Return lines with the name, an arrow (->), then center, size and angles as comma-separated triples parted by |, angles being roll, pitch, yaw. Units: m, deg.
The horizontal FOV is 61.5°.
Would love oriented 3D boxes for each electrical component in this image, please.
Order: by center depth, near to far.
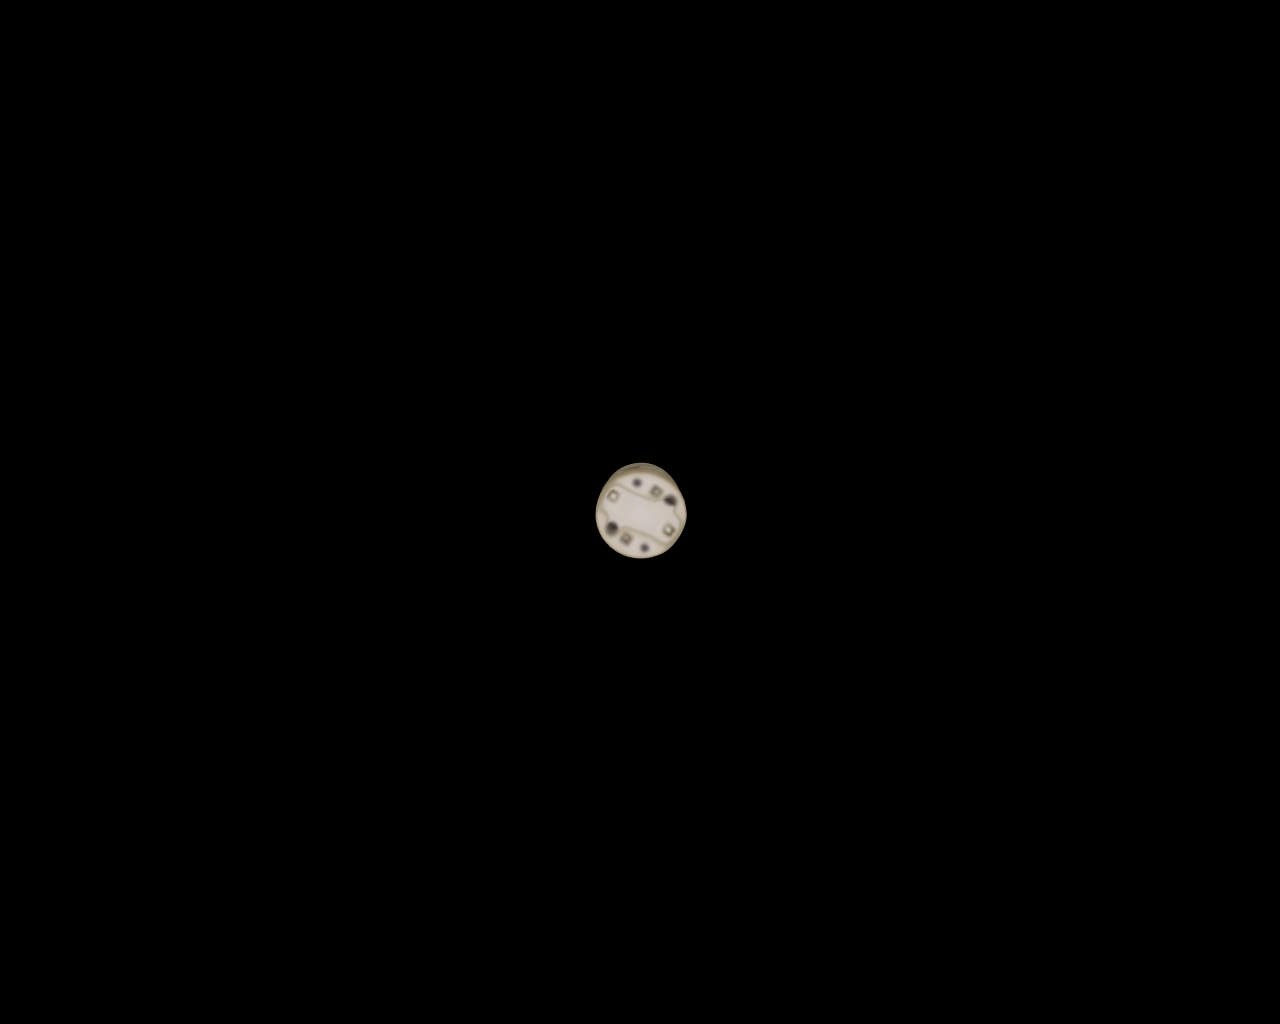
electrical component -> 0.001, -0.003, 0.650 | 0.055, 0.055, 0.047 | 0, 12, 0
